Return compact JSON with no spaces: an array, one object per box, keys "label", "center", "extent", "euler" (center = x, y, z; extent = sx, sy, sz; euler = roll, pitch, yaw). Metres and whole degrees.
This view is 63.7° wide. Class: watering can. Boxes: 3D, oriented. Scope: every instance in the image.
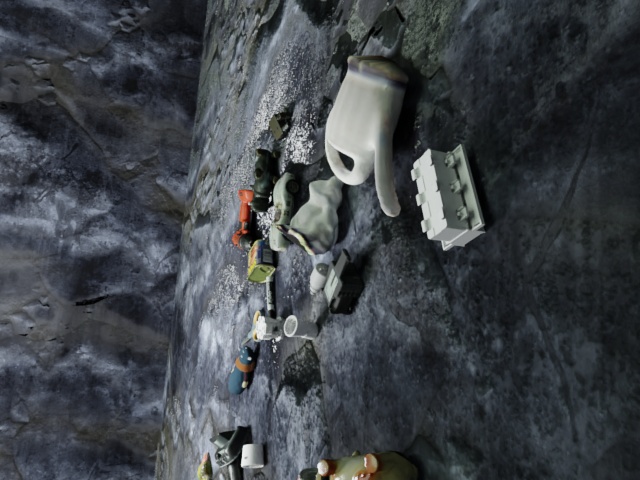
[{"label":"watering can","center":[0.087,-0.190,0.863],"extent":[0.354,0.104,0.221],"euler":[-124,48,-58]}]

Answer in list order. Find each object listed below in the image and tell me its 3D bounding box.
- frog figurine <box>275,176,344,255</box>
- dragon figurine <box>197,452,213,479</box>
[{"label":"frog figurine","center":[0.003,-0.053,1.059],"extent":[0.161,0.122,0.137],"euler":[-49,11,-11]},{"label":"dragon figurine","center":[-0.247,0.767,1.351],"extent":[0.238,0.123,0.417],"euler":[95,152,-62]}]
